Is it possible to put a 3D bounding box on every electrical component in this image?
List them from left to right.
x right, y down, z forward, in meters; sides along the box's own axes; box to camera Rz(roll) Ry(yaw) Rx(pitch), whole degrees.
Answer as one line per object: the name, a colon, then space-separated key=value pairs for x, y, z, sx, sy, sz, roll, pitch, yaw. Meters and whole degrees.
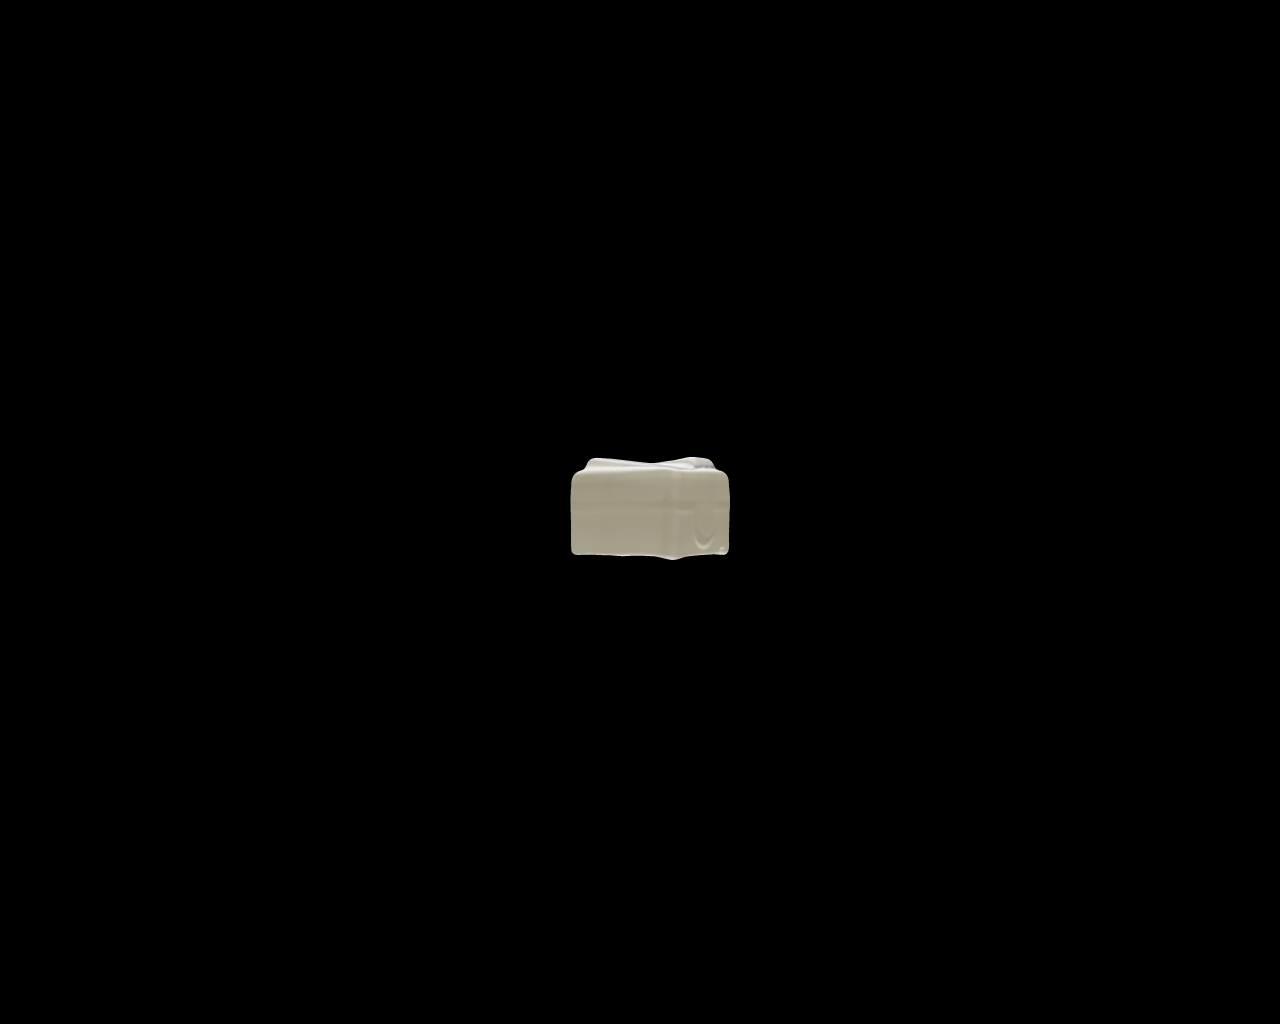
electrical component: x=0.001 y=-0.003 z=0.650 sx=0.096 sy=0.061 sz=0.062 roll=0 pitch=0 yaw=37
